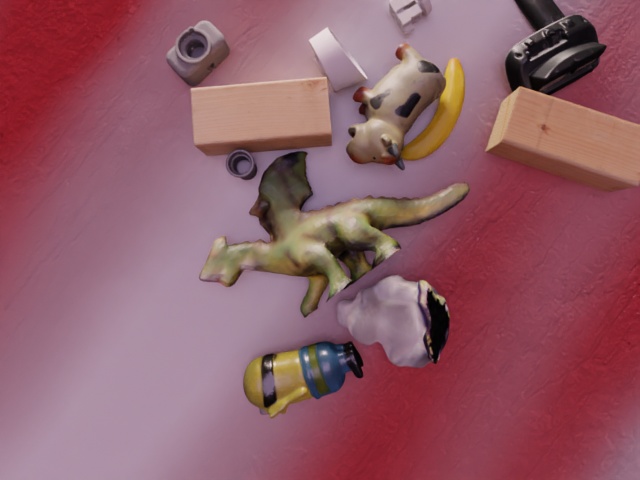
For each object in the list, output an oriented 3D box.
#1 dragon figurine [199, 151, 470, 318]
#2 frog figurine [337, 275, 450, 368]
[{"bbox_3d":[0.002,-0.040,0.795,0.412,0.121,0.245,-37,78,-8],"label":"dragon figurine"},{"bbox_3d":[0.110,0.125,0.787,0.158,0.124,0.137,-11,96,37],"label":"frog figurine"}]
